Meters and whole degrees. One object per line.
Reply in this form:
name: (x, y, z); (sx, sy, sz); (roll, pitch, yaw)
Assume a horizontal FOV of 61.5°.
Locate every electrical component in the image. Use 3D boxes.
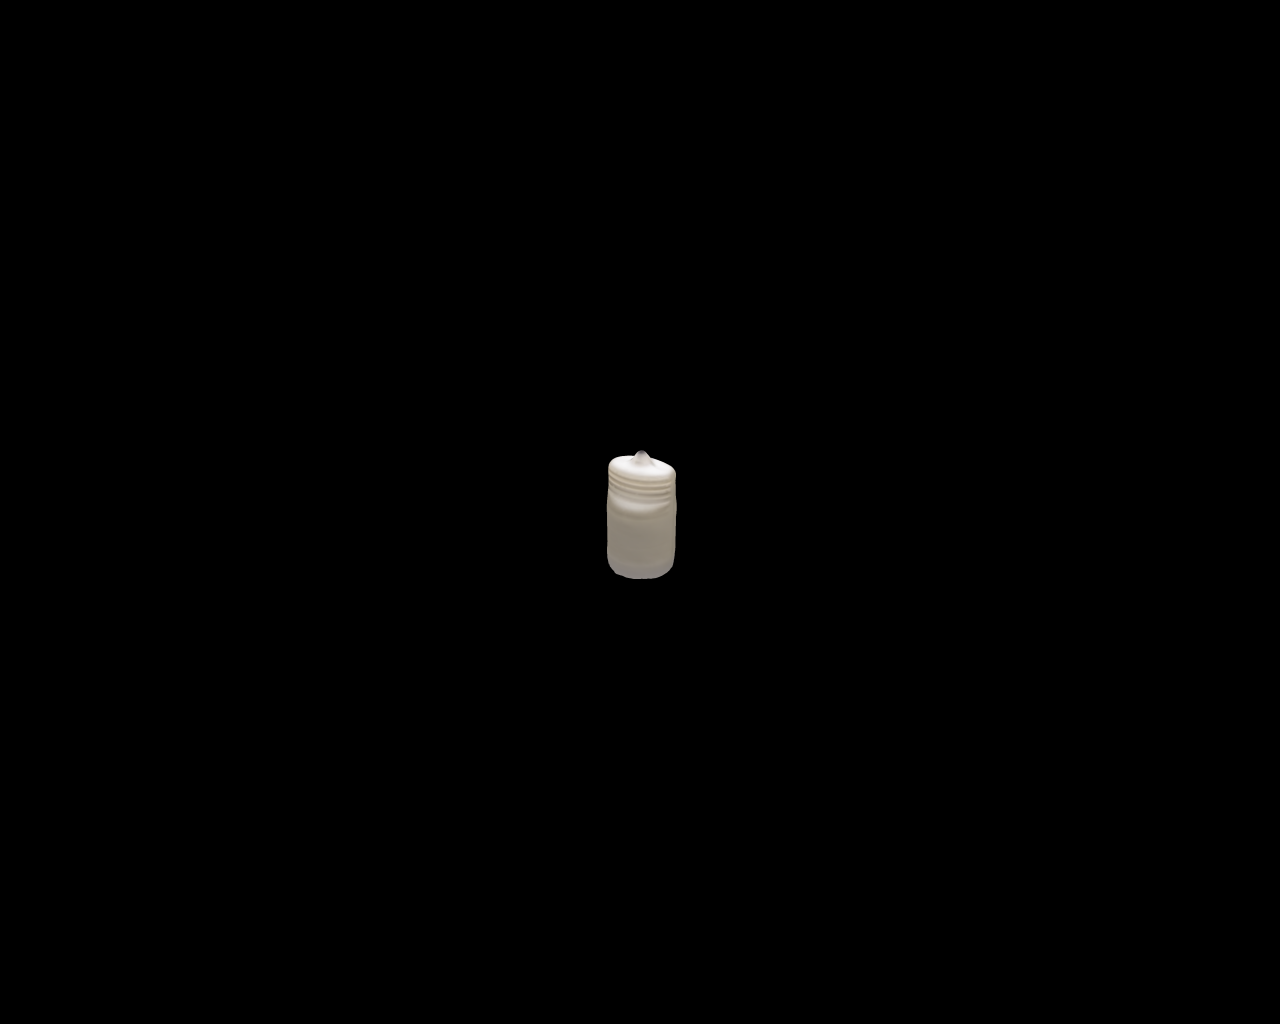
electrical component: (0.001, -0.003, 0.650); (0.043, 0.080, 0.043); (0, 31, 0)
